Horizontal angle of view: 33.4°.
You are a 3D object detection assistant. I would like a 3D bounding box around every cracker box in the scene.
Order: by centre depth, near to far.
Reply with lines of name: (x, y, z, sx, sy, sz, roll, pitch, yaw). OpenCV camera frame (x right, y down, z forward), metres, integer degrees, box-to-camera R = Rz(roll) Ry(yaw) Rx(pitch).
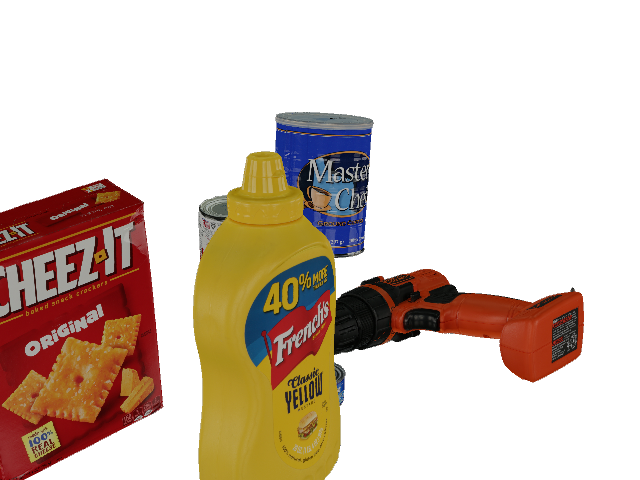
cracker box: (-0.220, 0.076, 0.893, 0.163, 0.214, 0.072, -23, 35, -36)

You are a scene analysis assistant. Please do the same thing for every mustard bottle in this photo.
mustard bottle: (-0.028, 0.046, 0.587, 0.058, 0.192, 0.096, 11, 21, 37)

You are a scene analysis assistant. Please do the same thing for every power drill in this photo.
power drill: (0.103, 0.066, 0.865, 0.188, 0.057, 0.184, 9, 17, 37)

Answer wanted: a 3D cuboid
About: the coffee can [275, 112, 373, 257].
coffee can: (0.000, -0.061, 1.132, 0.103, 0.140, 0.103, 3, 12, -1)

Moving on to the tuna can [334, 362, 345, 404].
tuna can: (-0.016, 0.156, 1.147, 0.086, 0.034, 0.086, 2, 14, -1)

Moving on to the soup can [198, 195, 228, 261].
soup can: (-0.112, 0.005, 1.285, 0.068, 0.102, 0.068, 1, 26, -1)
